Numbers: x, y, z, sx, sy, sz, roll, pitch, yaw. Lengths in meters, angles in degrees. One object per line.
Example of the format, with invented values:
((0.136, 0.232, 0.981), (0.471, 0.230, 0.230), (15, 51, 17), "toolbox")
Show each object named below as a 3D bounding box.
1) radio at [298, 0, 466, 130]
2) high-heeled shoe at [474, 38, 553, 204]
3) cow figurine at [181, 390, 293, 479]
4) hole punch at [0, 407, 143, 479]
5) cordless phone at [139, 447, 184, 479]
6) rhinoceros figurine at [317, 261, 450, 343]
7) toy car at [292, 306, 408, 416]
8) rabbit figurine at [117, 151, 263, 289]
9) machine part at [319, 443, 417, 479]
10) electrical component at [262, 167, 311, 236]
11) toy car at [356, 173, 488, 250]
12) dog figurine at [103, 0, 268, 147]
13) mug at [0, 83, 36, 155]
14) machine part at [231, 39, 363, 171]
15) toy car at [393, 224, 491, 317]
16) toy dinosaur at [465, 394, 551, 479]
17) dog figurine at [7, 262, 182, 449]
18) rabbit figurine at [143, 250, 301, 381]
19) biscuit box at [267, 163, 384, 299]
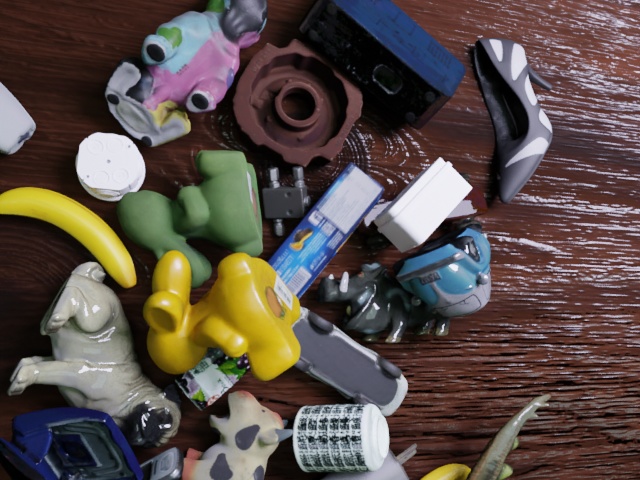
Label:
((0.089, -0.264, 0.745), (0.229, 0.073, 0.131), (36, 43, -8), "radio")
((0.272, -0.189, 0.816), (0.145, 0.086, 0.248), (25, 73, -9), "high-heeled shoe")
((-0.101, 0.283, 0.648), (0.127, 0.085, 0.195), (3, 80, -10), "cow figurine")
((-0.256, 0.227, 0.545), (0.092, 0.116, 0.142), (-47, 136, -40), "hole punch")
((-0.220, 0.310, 0.565), (0.184, 0.147, 0.088), (-34, 109, -1), "cordless phone")
((0.090, 0.084, 0.732), (0.190, 0.073, 0.112), (4, 83, -16), "rhinoceros figurine")
((0.028, 0.163, 0.712), (0.201, 0.056, 0.073), (35, 82, -12), "toy car")
((-0.161, -0.023, 0.669), (0.170, 0.121, 0.159), (-8, 93, 1), "rabbit figurine")
((0.028, 0.333, 0.682), (0.243, 0.079, 0.079), (-28, 92, -17), "machine part")
((-0.044, -0.051, 0.715), (0.063, 0.021, 0.093), (2, 106, 18), "electrical component")
((0.142, -0.042, 0.772), (0.202, 0.053, 0.089), (-9, 76, -13), "toy car")
((-0.157, -0.237, 0.686), (0.108, 0.192, 0.219), (46, 43, -24), "dog figurine")
((-0.395, -0.141, 0.615), (0.107, 0.081, 0.109), (38, 71, -18), "mug")
((-0.033, -0.181, 0.736), (0.179, 0.056, 0.179), (2, 82, -15), "machine part")
((0.172, 0.046, 0.694), (0.161, 0.109, 0.103), (-24, 91, -59), "toy car")
((0.175, 0.410, 0.684), (0.198, 0.105, 0.471), (16, 96, -31), "toy dinosaur")
((-0.233, 0.137, 0.628), (0.190, 0.121, 0.172), (29, 85, -24), "dog figurine")
((-0.125, 0.094, 0.590), (0.173, 0.122, 0.162), (-27, 128, 19), "rabbit figurine")
((-0.001, -0.002, 0.701), (0.059, 0.063, 0.202), (39, 86, 4), "biscuit box")
